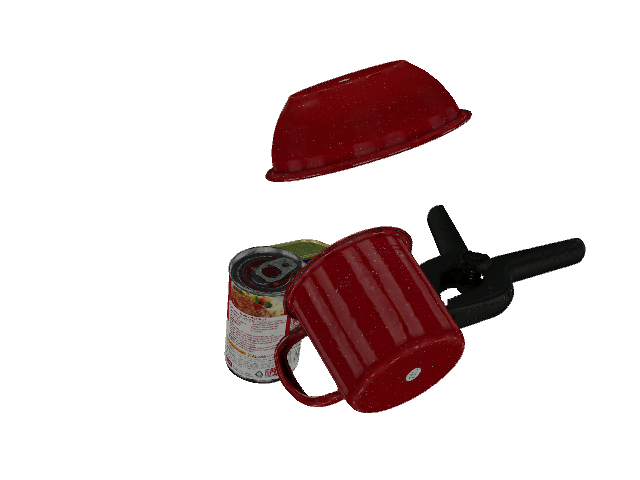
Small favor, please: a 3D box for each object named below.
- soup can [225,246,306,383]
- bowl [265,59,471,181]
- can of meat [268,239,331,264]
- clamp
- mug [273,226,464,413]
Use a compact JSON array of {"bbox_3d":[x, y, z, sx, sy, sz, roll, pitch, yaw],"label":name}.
[{"bbox_3d":[-0.048,0.065,0.928,0.068,0.102,0.068,4,35,-3],"label":"soup can"},{"bbox_3d":[0.028,-0.095,0.799,0.162,0.055,0.162,-17,11,3],"label":"bowl"},{"bbox_3d":[-0.036,0.051,1.264,0.101,0.084,0.058,-11,19,-35],"label":"can of meat"},{"bbox_3d":[0.139,0.026,1.020,0.165,0.036,0.209,18,34,30],"label":"clamp"},{"bbox_3d":[0.025,0.058,0.658,0.117,0.081,0.093,-33,-28,3],"label":"mug"}]
